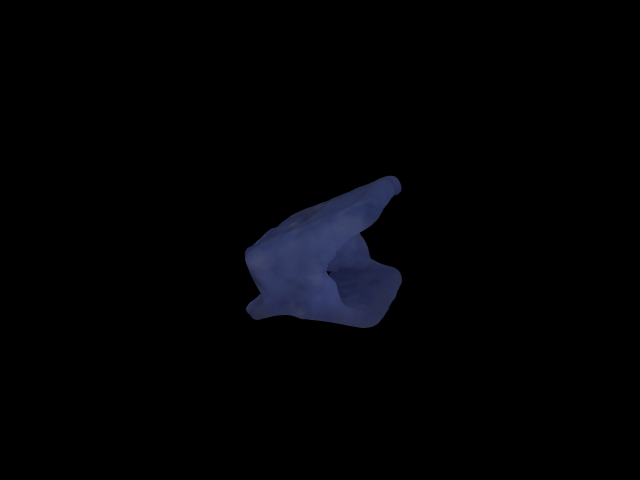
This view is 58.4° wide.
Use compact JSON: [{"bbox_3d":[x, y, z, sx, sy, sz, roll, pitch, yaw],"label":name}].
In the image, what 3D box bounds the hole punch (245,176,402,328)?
[{"bbox_3d":[0.004,0.001,0.400,0.101,0.091,0.109,6,19,16],"label":"hole punch"}]
